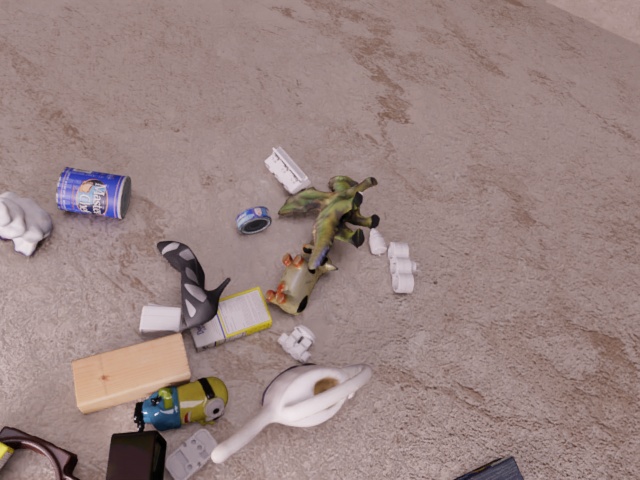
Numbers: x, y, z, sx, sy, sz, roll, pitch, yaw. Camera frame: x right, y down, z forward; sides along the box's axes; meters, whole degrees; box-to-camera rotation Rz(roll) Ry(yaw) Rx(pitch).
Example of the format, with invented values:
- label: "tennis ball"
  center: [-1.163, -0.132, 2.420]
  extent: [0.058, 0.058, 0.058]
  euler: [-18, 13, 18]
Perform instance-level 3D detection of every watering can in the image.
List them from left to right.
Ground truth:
- label: "watering can"
  center: [-0.061, 0.319, 1.002]
  extent: [0.350, 0.222, 0.104]
  euler: [-20, 85, -24]

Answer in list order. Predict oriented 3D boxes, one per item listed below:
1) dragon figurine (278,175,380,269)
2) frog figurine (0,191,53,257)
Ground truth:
- label: "dragon figurine"
  center: [0.004, -0.065, 1.292]
  extent: [0.243, 0.120, 0.418]
  euler: [7, 33, 35]
- label: "frog figurine"
  center: [-0.651, -0.051, 1.106]
  extent: [0.124, 0.156, 0.139]
  euler: [-28, 71, -29]
